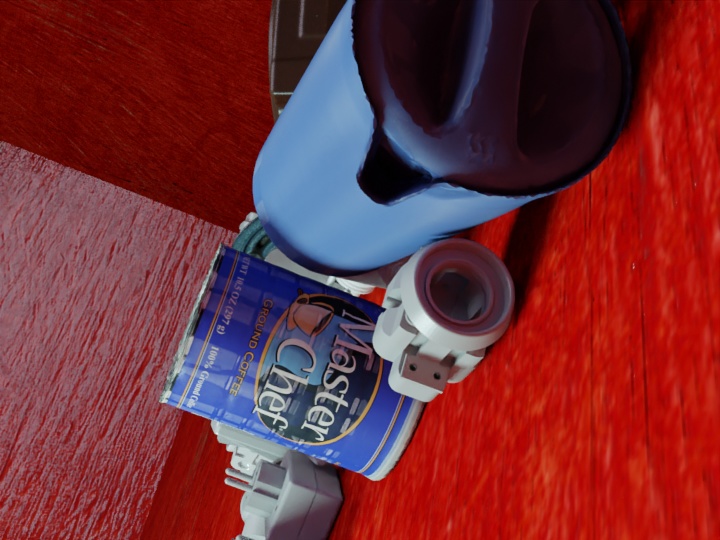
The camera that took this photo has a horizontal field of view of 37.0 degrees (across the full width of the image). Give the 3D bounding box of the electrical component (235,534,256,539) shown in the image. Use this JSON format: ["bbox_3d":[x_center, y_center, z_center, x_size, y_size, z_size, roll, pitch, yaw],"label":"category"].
[{"bbox_3d":[-0.069,0.236,0.688,0.109,0.056,0.108,160,131,-78],"label":"electrical component"}]

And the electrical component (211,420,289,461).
[{"bbox_3d":[-0.083,0.120,0.882,0.062,0.096,0.061,171,120,-79],"label":"electrical component"}]

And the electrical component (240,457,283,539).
[{"bbox_3d":[-0.067,0.191,0.825,0.077,0.044,0.079,126,163,-58],"label":"electrical component"}]

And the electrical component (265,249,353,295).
[{"bbox_3d":[-0.026,0.033,0.758,0.138,0.052,0.073,57,136,33],"label":"electrical component"}]

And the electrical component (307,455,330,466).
[{"bbox_3d":[-0.025,0.116,0.778,0.061,0.035,0.035,-101,34,-75],"label":"electrical component"}]

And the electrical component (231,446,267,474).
[{"bbox_3d":[-0.080,0.149,0.964,0.078,0.058,0.057,122,164,-46],"label":"electrical component"}]

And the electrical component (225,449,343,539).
[{"bbox_3d":[-0.058,0.155,0.747,0.065,0.077,0.047,-120,52,-79],"label":"electrical component"}]

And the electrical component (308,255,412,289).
[{"bbox_3d":[0.003,-0.028,0.744,0.099,0.100,0.048,-111,38,-61],"label":"electrical component"}]

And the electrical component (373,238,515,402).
[{"bbox_3d":[0.042,0.019,0.535,0.057,0.058,0.078,122,167,-61],"label":"electrical component"}]

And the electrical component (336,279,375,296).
[{"bbox_3d":[0.000,0.000,0.878,0.043,0.043,0.062,-83,16,-58],"label":"electrical component"}]

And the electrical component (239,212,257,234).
[{"bbox_3d":[-0.080,-0.018,1.170,0.078,0.113,0.057,177,111,-80],"label":"electrical component"}]

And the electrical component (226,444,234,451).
[{"bbox_3d":[-0.093,0.159,1.020,0.045,0.055,0.045,-158,90,-81],"label":"electrical component"}]
